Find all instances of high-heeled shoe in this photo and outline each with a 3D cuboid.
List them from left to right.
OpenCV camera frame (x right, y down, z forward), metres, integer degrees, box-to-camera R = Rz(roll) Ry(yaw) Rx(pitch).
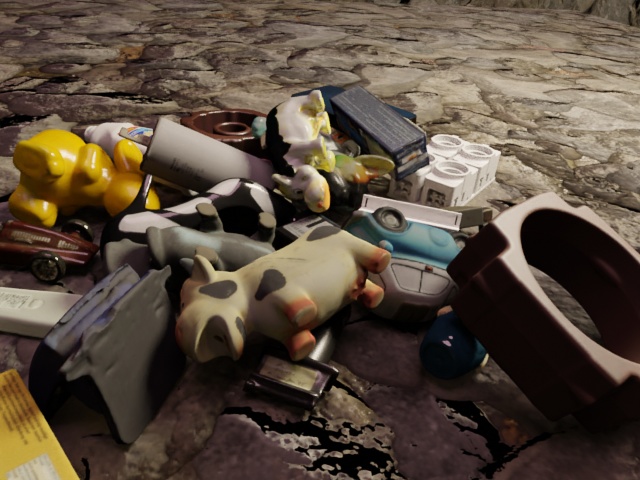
[{"bbox_3d":[-0.129,0.000,0.650,0.249,0.086,0.145,12,61,-18],"label":"high-heeled shoe"}]

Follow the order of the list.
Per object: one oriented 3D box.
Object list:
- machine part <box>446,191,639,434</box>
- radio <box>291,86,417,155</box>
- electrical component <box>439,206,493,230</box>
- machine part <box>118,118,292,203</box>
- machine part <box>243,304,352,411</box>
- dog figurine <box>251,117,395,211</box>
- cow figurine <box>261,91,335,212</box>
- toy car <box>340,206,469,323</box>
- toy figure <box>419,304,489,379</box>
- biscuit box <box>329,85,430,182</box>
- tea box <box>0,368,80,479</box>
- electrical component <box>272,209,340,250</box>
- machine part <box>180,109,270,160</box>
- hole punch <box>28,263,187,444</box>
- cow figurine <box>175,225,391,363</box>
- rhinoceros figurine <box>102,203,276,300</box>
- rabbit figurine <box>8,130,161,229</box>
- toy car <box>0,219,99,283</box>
[{"bbox_3d":[0.236,0.060,0.511,0.201,0.087,0.201,-21,64,-43],"label":"machine part"},{"bbox_3d":[0.055,-0.223,1.015,0.131,0.073,0.230,-25,41,-37],"label":"radio"},{"bbox_3d":[0.187,-0.021,0.738,0.102,0.045,0.078,-10,6,-26],"label":"electrical component"},{"bbox_3d":[-0.147,-0.096,0.722,0.243,0.079,0.079,22,26,-22],"label":"machine part"},{"bbox_3d":[-0.011,0.103,0.516,0.084,0.039,0.139,7,33,19],"label":"machine part"},{"bbox_3d":[0.013,-0.118,0.813,0.219,0.108,0.191,22,33,18],"label":"dog figurine"},{"bbox_3d":[-0.032,-0.109,0.699,0.098,0.068,0.167,-8,61,11],"label":"cow figurine"},{"bbox_3d":[0.092,0.039,0.585,0.162,0.109,0.103,16,54,-7],"label":"toy car"},{"bbox_3d":[0.158,0.083,0.546,0.058,0.064,0.154,1,21,44],"label":"toy figure"},{"bbox_3d":[0.088,-0.172,0.834,0.063,0.059,0.203,-29,45,-7],"label":"biscuit box"},{"bbox_3d":[-0.213,0.172,0.346,0.098,0.068,0.170,-20,39,-36],"label":"tea box"},{"bbox_3d":[-0.001,-0.002,0.675,0.119,0.047,0.075,-21,41,-32],"label":"electrical component"},{"bbox_3d":[-0.151,-0.177,0.928,0.179,0.056,0.179,4,31,-2],"label":"machine part"},{"bbox_3d":[-0.182,0.089,0.448,0.092,0.115,0.142,6,31,18],"label":"hole punch"},{"bbox_3d":[-0.044,0.046,0.497,0.195,0.085,0.127,-29,46,-30],"label":"cow figurine"},{"bbox_3d":[-0.128,0.019,0.570,0.190,0.112,0.073,1,59,-30],"label":"rhinoceros figurine"},{"bbox_3d":[-0.289,-0.067,0.708,0.173,0.121,0.162,21,23,-1],"label":"rabbit figurine"},{"bbox_3d":[-0.361,0.000,0.620,0.202,0.053,0.089,6,29,4],"label":"toy car"}]
